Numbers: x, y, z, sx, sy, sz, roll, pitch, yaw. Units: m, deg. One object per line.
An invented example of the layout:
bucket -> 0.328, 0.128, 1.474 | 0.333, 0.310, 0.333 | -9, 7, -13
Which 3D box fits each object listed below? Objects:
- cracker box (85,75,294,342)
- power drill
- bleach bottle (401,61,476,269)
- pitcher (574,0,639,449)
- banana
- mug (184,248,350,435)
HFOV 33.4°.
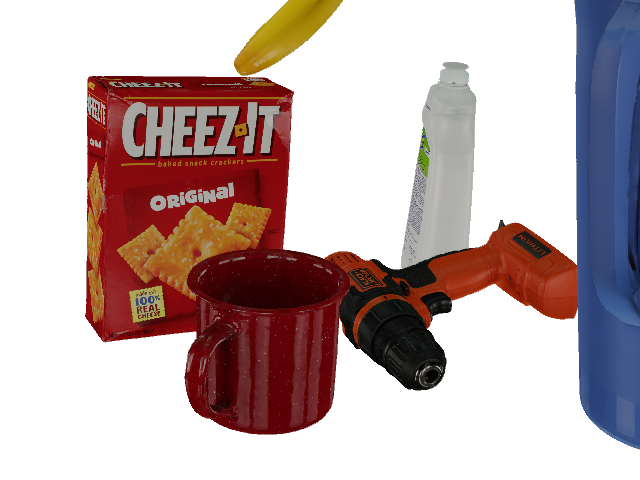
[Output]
cracker box -> -0.113, -0.029, 0.911 | 0.164, 0.214, 0.072 | -4, 19, -26
power drill -> 0.108, 0.047, 0.849 | 0.187, 0.057, 0.185 | -11, 28, -18
bleach bottle -> 0.137, -0.070, 1.183 | 0.068, 0.251, 0.102 | 0, 25, -10
pitcher -> 0.184, -0.015, 0.532 | 0.149, 0.243, 0.145 | -4, 19, -5
banana -> -0.010, -0.208, 0.920 | 0.070, 0.037, 0.197 | -17, 34, 38
mug -> -0.037, 0.062, 0.609 | 0.093, 0.081, 0.117 | 13, 23, 26
